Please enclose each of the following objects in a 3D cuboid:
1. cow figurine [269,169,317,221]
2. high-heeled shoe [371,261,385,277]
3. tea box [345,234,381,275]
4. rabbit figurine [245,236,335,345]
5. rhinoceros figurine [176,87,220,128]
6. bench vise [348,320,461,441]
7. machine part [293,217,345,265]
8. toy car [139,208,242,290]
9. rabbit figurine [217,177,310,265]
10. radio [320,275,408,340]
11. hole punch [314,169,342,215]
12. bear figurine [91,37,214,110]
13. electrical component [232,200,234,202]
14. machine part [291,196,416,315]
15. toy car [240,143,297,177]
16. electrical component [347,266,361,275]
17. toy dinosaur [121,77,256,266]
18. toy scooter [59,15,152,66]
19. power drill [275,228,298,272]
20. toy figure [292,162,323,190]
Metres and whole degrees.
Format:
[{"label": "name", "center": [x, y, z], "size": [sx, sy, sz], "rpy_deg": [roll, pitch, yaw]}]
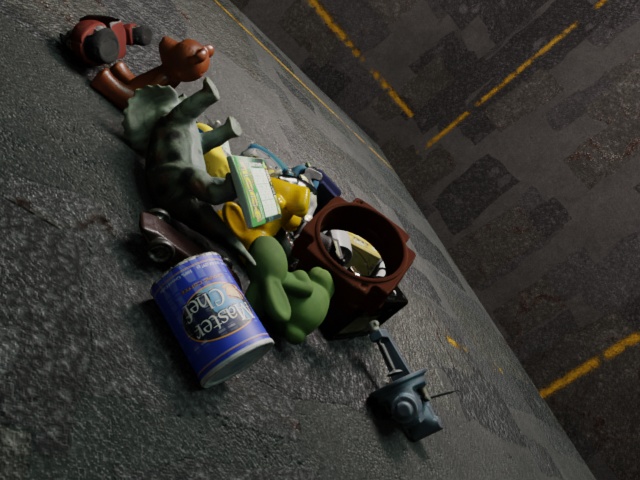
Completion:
[{"label": "cow figurine", "center": [-0.074, -0.108, 1.137], "size": [0.167, 0.098, 0.068], "rpy_deg": [30, -12, -40]}, {"label": "high-heeled shoe", "center": [0.168, 0.131, 1.426], "size": [0.248, 0.086, 0.145], "rpy_deg": [17, 36, -49]}, {"label": "tea box", "center": [0.063, 0.014, 1.349], "size": [0.169, 0.068, 0.098], "rpy_deg": [27, 22, -8]}, {"label": "rabbit figurine", "center": [-0.074, 0.079, 0.879], "size": [0.170, 0.121, 0.159], "rpy_deg": [59, 34, -27]}, {"label": "rhinoceros figurine", "center": [-0.292, -0.272, 1.135], "size": [0.190, 0.073, 0.112], "rpy_deg": [42, 8, -21]}, {"label": "bench vise", "center": [0.160, 0.270, 1.059], "size": [0.223, 0.129, 0.240], "rpy_deg": [12, 49, -62]}, {"label": "machine part", "center": [-0.002, -0.003, 1.115], "size": [0.138, 0.039, 0.084], "rpy_deg": [34, 31, -36]}, {"label": "toy car", "center": [-0.191, 0.030, 0.787], "size": [0.202, 0.053, 0.089], "rpy_deg": [41, 18, -41]}, {"label": "rabbit figurine", "center": [-0.108, -0.027, 0.983], "size": [0.162, 0.122, 0.173], "rpy_deg": [20, 72, -21]}, {"label": "radio", "center": [0.093, 0.141, 1.135], "size": [0.073, 0.131, 0.229], "rpy_deg": [55, 18, 19]}, {"label": "hole punch", "center": [-0.003, -0.106, 1.422], "size": [0.142, 0.116, 0.092], "rpy_deg": [42, 12, -31]}, {"label": "bear figurine", "center": [-0.298, -0.315, 0.988], "size": [0.132, 0.196, 0.120], "rpy_deg": [43, 22, -20]}, {"label": "electrical component", "center": [-0.189, -0.130, 1.132], "size": [0.074, 0.048, 0.119], "rpy_deg": [47, 19, -12]}, {"label": "machine part", "center": [0.065, 0.024, 1.013], "size": [0.201, 0.087, 0.201], "rpy_deg": [37, 47, 9]}, {"label": "toy car", "center": [-0.130, -0.151, 1.199], "size": [0.162, 0.109, 0.103], "rpy_deg": [49, 3, 11]}, {"label": "electrical component", "center": [0.054, 0.101, 1.187], "size": [0.078, 0.102, 0.045], "rpy_deg": [16, 41, -46]}, {"label": "toy dinosaur", "center": [-0.219, -0.117, 0.868], "size": [0.131, 0.192, 0.405], "rpy_deg": [46, 27, -56]}, {"label": "toy scooter", "center": [-0.415, -0.377, 0.999], "size": [0.135, 0.075, 0.184], "rpy_deg": [15, 33, 12]}, {"label": "power drill", "center": [-0.034, 0.044, 1.128], "size": [0.232, 0.086, 0.207], "rpy_deg": [53, 25, 18]}, {"label": "toy figure", "center": [-0.057, -0.141, 1.309], "size": [0.089, 0.082, 0.180], "rpy_deg": [64, -21, -4]}]
